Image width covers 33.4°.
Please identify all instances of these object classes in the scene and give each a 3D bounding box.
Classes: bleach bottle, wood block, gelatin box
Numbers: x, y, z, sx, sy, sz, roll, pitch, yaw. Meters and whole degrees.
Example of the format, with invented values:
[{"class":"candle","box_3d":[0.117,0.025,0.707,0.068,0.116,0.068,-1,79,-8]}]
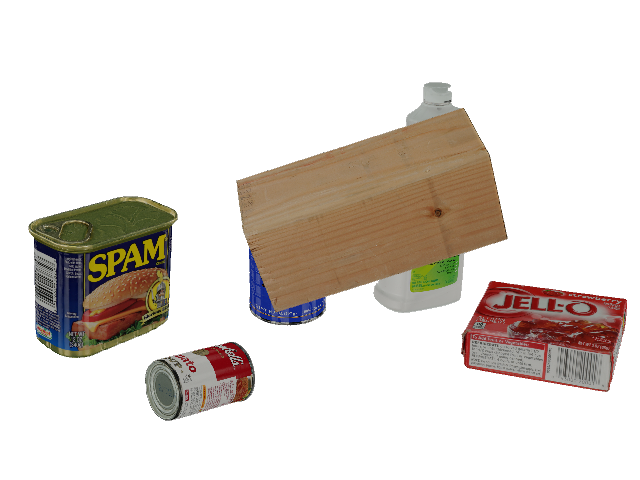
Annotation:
[{"class":"bleach bottle","box_3d":[0.117,-0.050,1.194,0.102,0.251,0.068,-9,22,-27]},{"class":"wood block","box_3d":[0.042,-0.026,0.909,0.206,0.091,0.090,-17,34,3]},{"class":"gelatin box","box_3d":[0.139,0.056,0.657,0.089,0.030,0.073,8,25,20]}]

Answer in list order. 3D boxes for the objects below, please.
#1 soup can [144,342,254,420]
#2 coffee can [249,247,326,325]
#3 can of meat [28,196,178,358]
[{"class":"soup can","box_3d":[-0.132,0.154,1.167,0.102,0.068,0.069,-9,6,-42]},{"class":"coffee can","box_3d":[-0.042,0.024,1.386,0.103,0.140,0.103,1,26,0]},{"class":"can of meat","box_3d":[-0.149,0.024,0.738,0.058,0.084,0.101,22,27,34]}]
